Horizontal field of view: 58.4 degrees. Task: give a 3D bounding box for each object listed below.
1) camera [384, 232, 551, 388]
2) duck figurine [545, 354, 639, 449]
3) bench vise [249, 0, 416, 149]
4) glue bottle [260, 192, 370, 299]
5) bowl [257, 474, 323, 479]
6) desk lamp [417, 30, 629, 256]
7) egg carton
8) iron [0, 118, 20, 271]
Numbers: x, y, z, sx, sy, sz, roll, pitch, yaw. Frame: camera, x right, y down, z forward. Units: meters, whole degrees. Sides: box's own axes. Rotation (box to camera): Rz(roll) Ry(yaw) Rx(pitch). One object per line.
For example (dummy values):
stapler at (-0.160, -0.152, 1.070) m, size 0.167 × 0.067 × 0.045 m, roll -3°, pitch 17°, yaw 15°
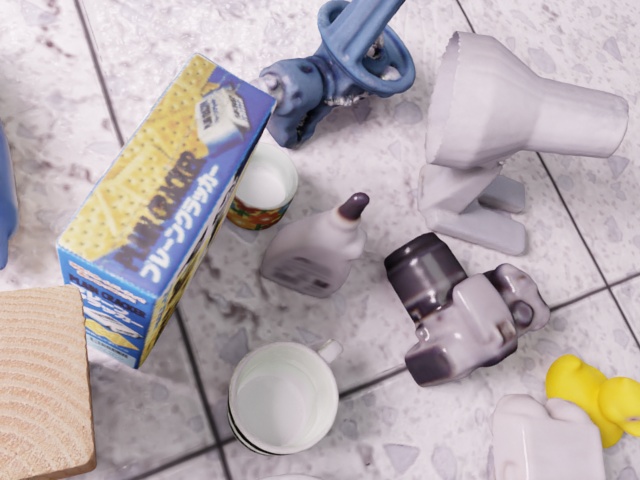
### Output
camera at (0.138, 0.053, 0.561) m, size 0.143 × 0.100 × 0.137 m, roll -25°, pitch 79°, yaw -28°
duck figurine at (0.290, 0.160, 0.583) m, size 0.078 × 0.086 × 0.104 m, roll -32°, pitch 82°, yaw -29°
bench vise at (0.035, -0.180, 0.553) m, size 0.121 × 0.219 × 0.208 m, roll 39°, pitch 60°, yaw -1°
glue bottle at (0.004, 0.002, 0.490) m, size 0.078 × 0.173 × 0.037 m, roll 23°, pitch 62°, yaw -10°
bowl at (-0.033, 0.262, 0.421) m, size 0.168 × 0.074 × 0.167 m, roll 8°, pitch 66°, yaw -18°
desk lamp at (0.176, -0.092, 0.573) m, size 0.203 × 0.213 × 0.118 m, roll 16°, pitch 63°, yaw -14°
egg carton at (0.209, 0.222, 0.535) m, size 0.107 × 0.069 × 0.150 m, roll 10°, pitch 65°, yaw -17°
iron at (-0.309, -0.102, 0.432) m, size 0.119 × 0.141 × 0.258 m, roll -10°, pitch 72°, yaw -24°
